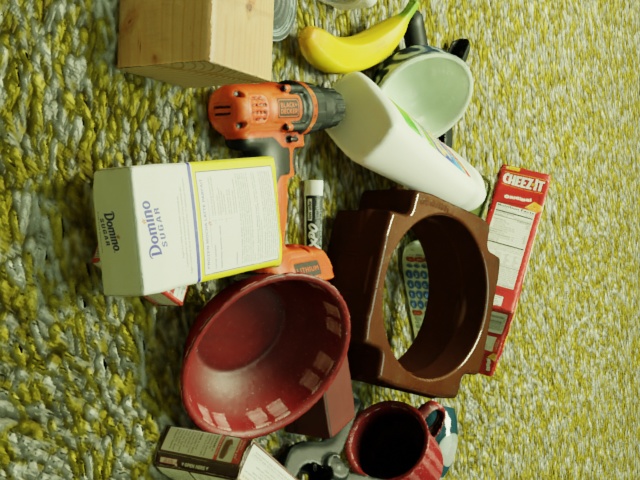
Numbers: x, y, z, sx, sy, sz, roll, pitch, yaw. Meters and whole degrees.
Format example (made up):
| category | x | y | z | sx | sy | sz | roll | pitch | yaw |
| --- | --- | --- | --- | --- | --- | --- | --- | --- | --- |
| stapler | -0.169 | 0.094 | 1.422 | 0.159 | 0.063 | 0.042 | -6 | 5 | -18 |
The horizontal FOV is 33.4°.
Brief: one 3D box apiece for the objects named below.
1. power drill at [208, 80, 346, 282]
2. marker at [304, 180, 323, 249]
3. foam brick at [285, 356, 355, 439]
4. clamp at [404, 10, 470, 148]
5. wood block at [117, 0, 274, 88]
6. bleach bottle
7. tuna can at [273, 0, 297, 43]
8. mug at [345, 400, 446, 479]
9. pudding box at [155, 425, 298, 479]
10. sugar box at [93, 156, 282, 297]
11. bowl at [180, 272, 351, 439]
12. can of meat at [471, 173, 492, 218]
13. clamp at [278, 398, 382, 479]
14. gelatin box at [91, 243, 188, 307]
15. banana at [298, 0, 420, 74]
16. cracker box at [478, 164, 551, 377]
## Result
| category | x | y | z | sx | sy | sz | roll | pitch | yaw |
| --- | --- | --- | --- | --- | --- | --- | --- | --- | --- |
| power drill | -0.030 | -0.053 | 0.978 | 0.184 | 0.057 | 0.188 | -11 | 98 | -55 |
| marker | -0.007 | 0.001 | 1.052 | 0.020 | 0.020 | 0.121 | -2 | 93 | -59 |
| foam brick | -0.004 | 0.144 | 1.030 | 0.051 | 0.053 | 0.078 | -31 | 119 | -54 |
| clamp | 0.127 | -0.160 | 1.251 | 0.164 | 0.036 | 0.210 | 19 | 77 | -58 |
| wood block | -0.093 | -0.231 | 0.833 | 0.090 | 0.090 | 0.206 | 5 | 87 | -60 |
| bleach bottle | 0.104 | -0.089 | 1.135 | 0.068 | 0.103 | 0.250 | -46 | 145 | 15 |
| tuna can | -0.055 | -0.217 | 0.948 | 0.086 | 0.034 | 0.086 | -3 | 94 | -59 |
| mug | 0.092 | 0.222 | 1.148 | 0.117 | 0.093 | 0.081 | -48 | 143 | -9 |
| pudding box | -0.070 | 0.197 | 0.884 | 0.113 | 0.090 | 0.039 | 50 | 51 | -47 |
| sugar box | -0.097 | -0.014 | 0.818 | 0.175 | 0.048 | 0.093 | -10 | 96 | -55 |
| bowl | -0.055 | 0.088 | 0.900 | 0.161 | 0.055 | 0.162 | -17 | 125 | -26 |
| can of meat | 0.162 | -0.020 | 1.270 | 0.084 | 0.057 | 0.102 | 94 | 17 | -57 |
| clamp | 0.018 | 0.233 | 1.035 | 0.120 | 0.039 | 0.171 | 48 | 42 | 14 |
| gelatin box | -0.132 | 0.003 | 0.833 | 0.089 | 0.030 | 0.073 | 42 | 54 | -51 |
| banana | 0.032 | -0.201 | 1.081 | 0.197 | 0.037 | 0.070 | -30 | 139 | -49 |
| cracker box | 0.221 | 0.038 | 1.336 | 0.164 | 0.072 | 0.213 | 91 | 18 | -56 |
